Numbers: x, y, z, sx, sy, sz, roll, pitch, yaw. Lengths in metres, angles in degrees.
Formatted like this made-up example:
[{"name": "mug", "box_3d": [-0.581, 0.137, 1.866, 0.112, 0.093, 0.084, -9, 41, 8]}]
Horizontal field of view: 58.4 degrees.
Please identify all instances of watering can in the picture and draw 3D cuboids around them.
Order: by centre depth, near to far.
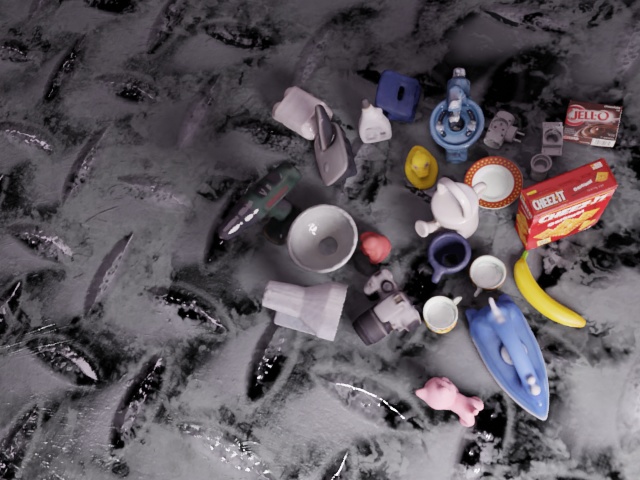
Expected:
[{"name": "watering can", "box_3d": [0.284, -0.067, 1.227, 0.100, 0.194, 0.173, 29, 82, 22]}]

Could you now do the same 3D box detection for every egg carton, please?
[{"name": "egg carton", "box_3d": [-0.045, -0.325, 1.465, 0.150, 0.069, 0.107, 34, 84, 22]}]

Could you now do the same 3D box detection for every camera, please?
[{"name": "camera", "box_3d": [0.130, 0.154, 1.247, 0.137, 0.101, 0.143, -36, 67, 2]}]

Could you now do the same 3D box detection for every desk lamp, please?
[{"name": "desk lamp", "box_3d": [-0.027, 0.146, 1.230, 0.202, 0.214, 0.118, 11, 76, 18]}]

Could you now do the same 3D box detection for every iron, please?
[{"name": "iron", "box_3d": [0.387, 0.230, 1.132, 0.118, 0.142, 0.258, -26, 68, 6]}]

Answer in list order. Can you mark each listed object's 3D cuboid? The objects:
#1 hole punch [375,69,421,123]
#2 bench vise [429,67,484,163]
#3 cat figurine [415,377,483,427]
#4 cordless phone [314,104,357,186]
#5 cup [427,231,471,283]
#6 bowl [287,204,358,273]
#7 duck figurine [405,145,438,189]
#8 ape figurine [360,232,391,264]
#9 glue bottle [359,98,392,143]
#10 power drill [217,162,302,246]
[{"name": "hole punch", "box_3d": [0.192, -0.354, 1.401, 0.101, 0.091, 0.109, 10, 75, 18]}, {"name": "bench vise", "box_3d": [0.295, -0.303, 1.287, 0.121, 0.220, 0.207, -15, 69, 10]}, {"name": "cat figurine", "box_3d": [0.261, 0.319, 1.150, 0.127, 0.118, 0.067, 26, 81, 21]}, {"name": "cordless phone", "box_3d": [0.020, -0.224, 1.353, 0.094, 0.185, 0.147, -20, 69, 8]}, {"name": "cup", "box_3d": [0.276, 0.049, 1.246, 0.091, 0.095, 0.118, 24, 80, 21]}, {"name": "bowl", "box_3d": [0.012, 0.005, 1.340, 0.167, 0.075, 0.167, -4, 71, 13]}, {"name": "duck figurine", "box_3d": [0.234, -0.180, 1.336, 0.077, 0.086, 0.104, -12, 70, 11]}, {"name": "ape figurine", "box_3d": [0.120, 0.012, 1.300, 0.076, 0.092, 0.078, -7, 71, 13]}, {"name": "glue bottle", "box_3d": [0.121, -0.286, 1.353, 0.078, 0.173, 0.037, -7, 71, 13]}, {"name": "power drill", "box_3d": [-0.120, -0.064, 1.325, 0.075, 0.209, 0.230, 37, 85, 22]}]
